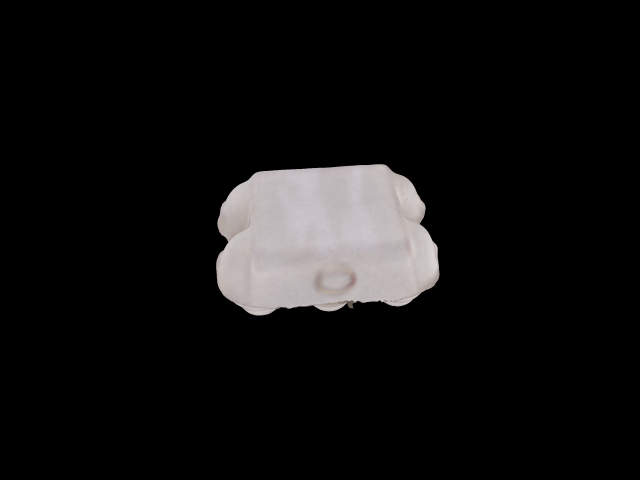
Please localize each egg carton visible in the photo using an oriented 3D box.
[{"bbox_3d":[0.004,0.001,0.400,0.150,0.069,0.107,-4,46,-4],"label":"egg carton"}]
